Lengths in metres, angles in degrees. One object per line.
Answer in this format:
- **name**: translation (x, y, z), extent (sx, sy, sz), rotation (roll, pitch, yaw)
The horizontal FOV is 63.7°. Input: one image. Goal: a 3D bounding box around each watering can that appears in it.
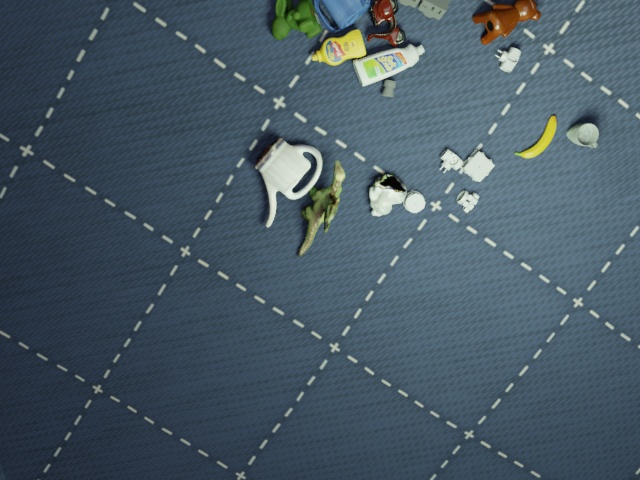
- **watering can**: translation (-0.150, -0.230, 1.919), extent (0.223, 0.105, 0.346), rotation (42, 98, -7)

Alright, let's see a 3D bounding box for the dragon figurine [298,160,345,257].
- **dragon figurine**: translation (0.006, -0.095, 1.881), extent (0.122, 0.245, 0.407), rotation (17, 99, -9)

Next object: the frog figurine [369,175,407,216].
- **frog figurine**: translation (0.252, -0.163, 1.950), extent (0.137, 0.126, 0.155), rotation (2, 139, -9)
